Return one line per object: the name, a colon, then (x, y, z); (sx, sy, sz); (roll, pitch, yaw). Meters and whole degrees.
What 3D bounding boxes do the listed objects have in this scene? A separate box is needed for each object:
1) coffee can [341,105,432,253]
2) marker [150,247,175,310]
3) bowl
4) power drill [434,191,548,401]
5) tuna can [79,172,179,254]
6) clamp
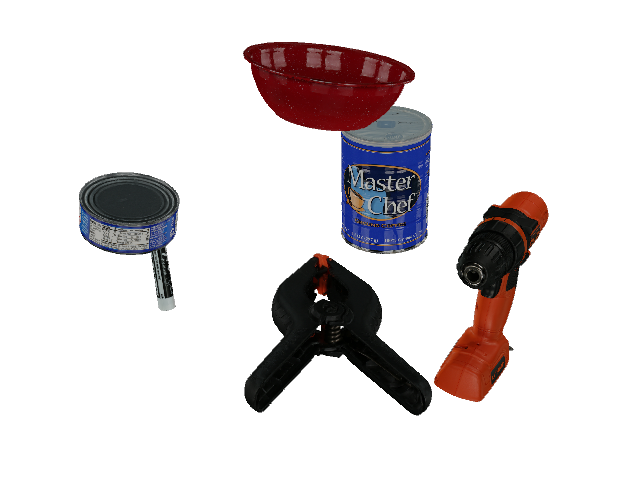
coffee can: (0.074, -0.070, 1.221); (0.103, 0.140, 0.103); (-1, 29, 0)
marker: (-0.177, 0.019, 1.173); (0.020, 0.121, 0.020); (-5, 22, 2)
bowl: (0.005, -0.142, 1.001); (0.162, 0.055, 0.162); (7, 22, -3)
power drill: (0.161, 0.059, 1.029); (0.057, 0.188, 0.184); (22, 29, 20)
tuna can: (-0.166, -0.024, 0.926); (0.086, 0.034, 0.086); (6, 32, -4)
clamp: (0.016, 0.066, 0.742); (0.120, 0.039, 0.171); (11, 33, -2)
